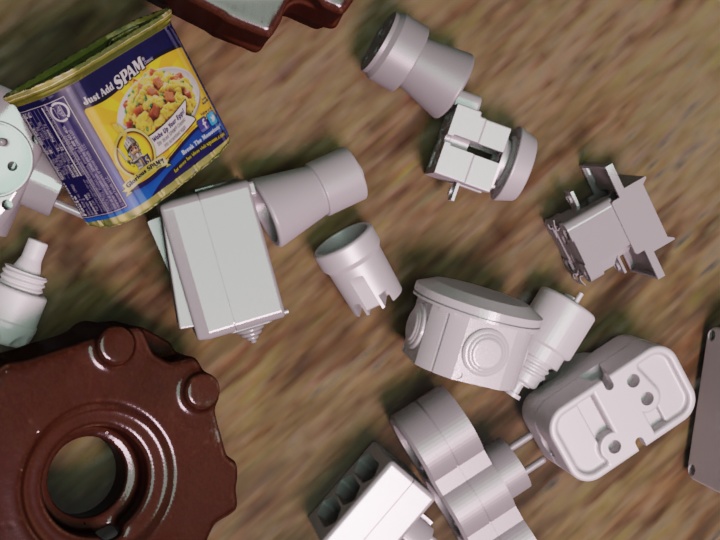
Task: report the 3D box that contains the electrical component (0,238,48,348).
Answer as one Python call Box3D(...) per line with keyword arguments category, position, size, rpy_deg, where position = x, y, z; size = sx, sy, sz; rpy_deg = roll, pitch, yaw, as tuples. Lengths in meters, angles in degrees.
Box3D(category="electrical component", position=(-0.195, 0.012, 0.615), size=(0.035, 0.035, 0.061), rpy_deg=(22, 88, -14))

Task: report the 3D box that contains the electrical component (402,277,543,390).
Box3D(category="electrical component", position=(0.067, 0.037, 0.657), size=(0.080, 0.080, 0.051), rpy_deg=(15, 97, -14))

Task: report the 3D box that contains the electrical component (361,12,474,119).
Box3D(category="electrical component", position=(0.034, -0.124, 0.650), size=(0.055, 0.045, 0.045), rpy_deg=(29, 89, -14))

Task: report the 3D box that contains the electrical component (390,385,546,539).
Box3D(category="electrical component", position=(0.083, 0.131, 0.683), size=(0.074, 0.052, 0.138), rpy_deg=(-31, 102, -8))

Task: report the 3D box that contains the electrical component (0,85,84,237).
Box3D(category="electrical component", position=(-0.187, -0.055, 0.605), size=(0.079, 0.044, 0.077), rpy_deg=(24, 90, -14))

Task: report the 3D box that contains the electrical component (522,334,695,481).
Box3D(category="electrical component", position=(0.157, 0.086, 0.692), size=(0.095, 0.059, 0.053), rpy_deg=(-32, 102, -8))

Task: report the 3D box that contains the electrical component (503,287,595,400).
Box3D(category="electrical component", position=(0.117, 0.047, 0.689), size=(0.040, 0.040, 0.078), rpy_deg=(33, 88, -14))

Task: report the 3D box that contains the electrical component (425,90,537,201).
Box3D(category="electrical component", position=(0.076, -0.071, 0.665), size=(0.055, 0.048, 0.066), rpy_deg=(19, 91, -7))

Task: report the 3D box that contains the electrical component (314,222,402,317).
Box3D(category="electrical component", position=(0.000, 0.000, 0.658), size=(0.040, 0.040, 0.046), rpy_deg=(-33, 107, -8))

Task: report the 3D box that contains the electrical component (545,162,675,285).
Box3D(category="electrical component", position=(0.157, -0.026, 0.691), size=(0.064, 0.042, 0.081), rpy_deg=(-30, 101, -5))

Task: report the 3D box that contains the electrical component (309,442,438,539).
Box3D(category="electrical component", position=(0.020, 0.160, 0.674), size=(0.077, 0.047, 0.065), rpy_deg=(42, 86, -14))

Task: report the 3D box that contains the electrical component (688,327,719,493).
Box3D(category="electrical component", position=(0.267, 0.096, 0.710), size=(0.057, 0.078, 0.113), rpy_deg=(6, 94, -17))

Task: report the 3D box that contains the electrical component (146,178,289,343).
Box3D(category="electrical component", position=(-0.084, 0.000, 0.626), size=(0.061, 0.062, 0.096), rpy_deg=(-16, 99, -11))

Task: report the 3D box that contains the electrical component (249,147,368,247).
Box3D(category="electrical component", position=(-0.029, -0.047, 0.646), size=(0.065, 0.044, 0.044), rpy_deg=(-26, 101, -14))
